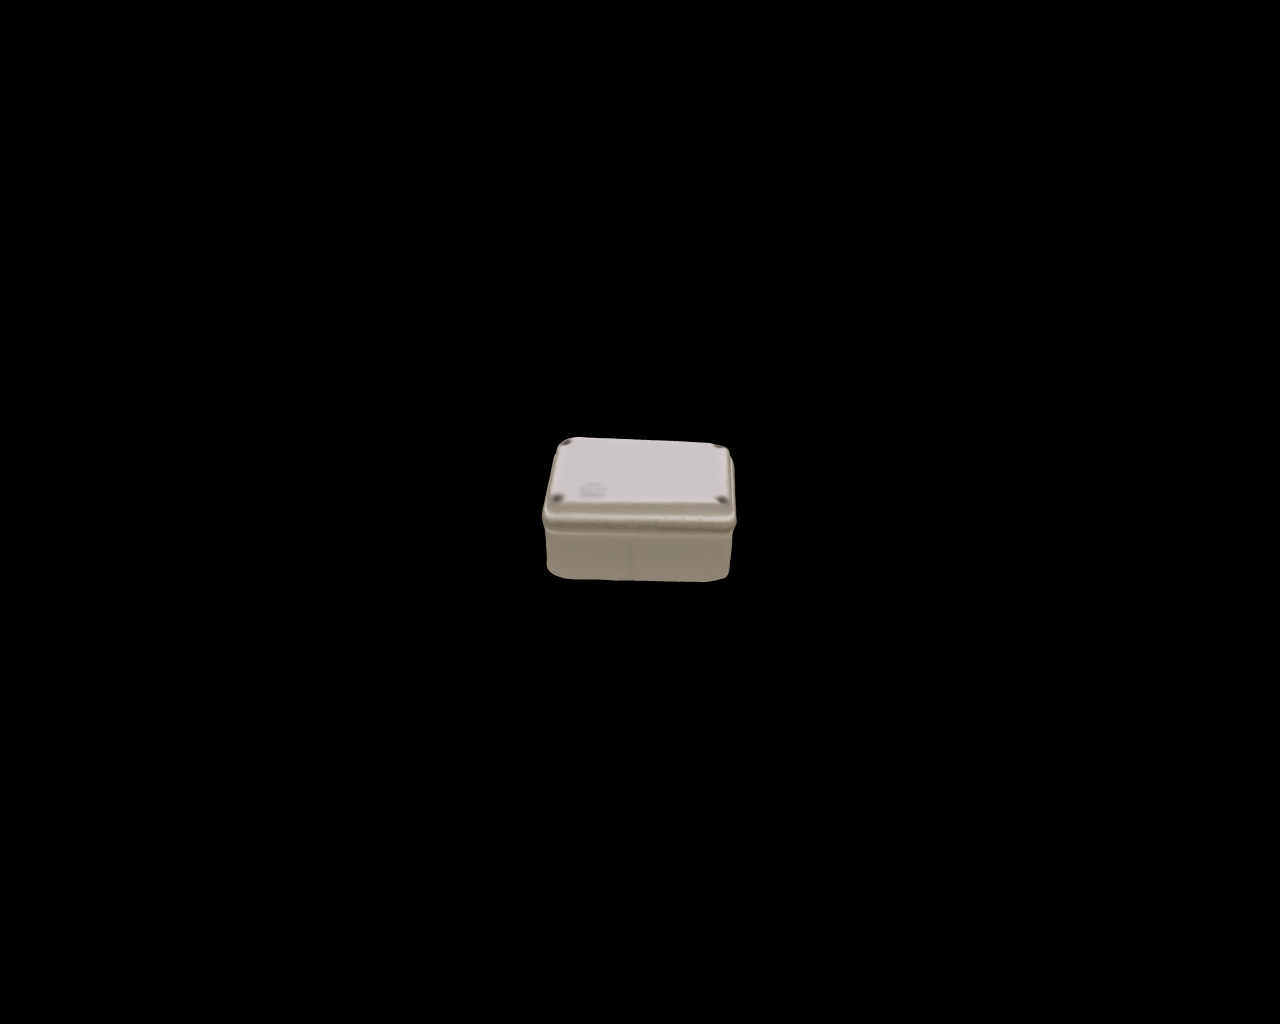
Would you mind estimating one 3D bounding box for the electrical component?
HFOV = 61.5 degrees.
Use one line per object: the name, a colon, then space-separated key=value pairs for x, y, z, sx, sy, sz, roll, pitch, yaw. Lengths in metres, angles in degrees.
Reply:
electrical component: x=0.001 y=-0.003 z=0.650 sx=0.113 sy=0.057 sz=0.078 roll=2 pitch=36 yaw=2
